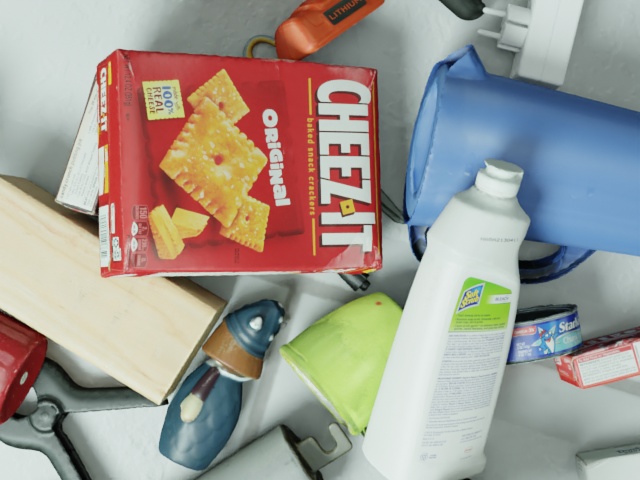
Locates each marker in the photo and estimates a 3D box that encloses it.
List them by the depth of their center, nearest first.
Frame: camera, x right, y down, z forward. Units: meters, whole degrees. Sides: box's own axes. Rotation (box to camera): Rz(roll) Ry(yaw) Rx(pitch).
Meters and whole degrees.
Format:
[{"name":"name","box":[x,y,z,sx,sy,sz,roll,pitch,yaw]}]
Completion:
[{"name":"marker","box":[-0.006,0.001,0.899,0.121,0.020,0.020,40,90,0]}]

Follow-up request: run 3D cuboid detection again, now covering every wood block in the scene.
[{"name":"wood block","box":[-0.189,0.038,0.866,0.206,0.091,0.090,32,90,1]}]

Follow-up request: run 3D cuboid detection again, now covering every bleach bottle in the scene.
[{"name":"bleach bottle","box":[0.108,0.061,0.799,0.102,0.068,0.251,-2,115,-37]}]

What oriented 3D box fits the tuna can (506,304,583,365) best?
[{"name":"tuna can","box":[0.168,0.076,0.863,0.086,0.086,0.034,-11,91,0]}]

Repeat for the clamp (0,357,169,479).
[{"name":"clamp","box":[-0.223,0.157,0.890,0.171,0.039,0.120,18,80,6]}]

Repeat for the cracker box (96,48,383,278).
[{"name":"cracker box","box":[-0.059,-0.054,0.819,0.213,0.072,0.164,0,87,-25]}]

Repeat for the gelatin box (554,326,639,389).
[{"name":"gelatin box","box":[0.241,0.093,0.868,0.089,0.073,0.030,-15,89,1]}]

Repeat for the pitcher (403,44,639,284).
[{"name":"pitcher","box":[0.189,-0.046,0.851,0.243,0.149,0.145,11,68,-2]}]

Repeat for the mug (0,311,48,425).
[{"name":"mug","box":[-0.274,0.104,0.839,0.081,0.093,0.117,26,91,2]}]

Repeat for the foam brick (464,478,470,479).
[{"name":"foam brick","box":[0.104,0.219,0.867,0.053,0.078,0.051,31,91,1]}]

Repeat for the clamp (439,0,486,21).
[{"name":"clamp","box":[0.050,-0.272,0.852,0.209,0.036,0.164,4,84,-32]}]

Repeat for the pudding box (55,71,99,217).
[{"name":"pudding box","box":[-0.171,-0.074,0.866,0.039,0.090,0.113,16,89,2]}]

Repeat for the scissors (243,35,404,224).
[{"name":"scissors","box":[-0.018,-0.077,0.902,0.096,0.016,0.202,-31,89,2]}]

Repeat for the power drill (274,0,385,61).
[{"name":"power drill","box":[-0.044,-0.236,0.840,0.184,0.057,0.187,-38,104,-32]}]

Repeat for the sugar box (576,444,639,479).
[{"name":"sugar box","box":[0.273,0.259,0.881,0.093,0.048,0.176,-10,91,1]}]
